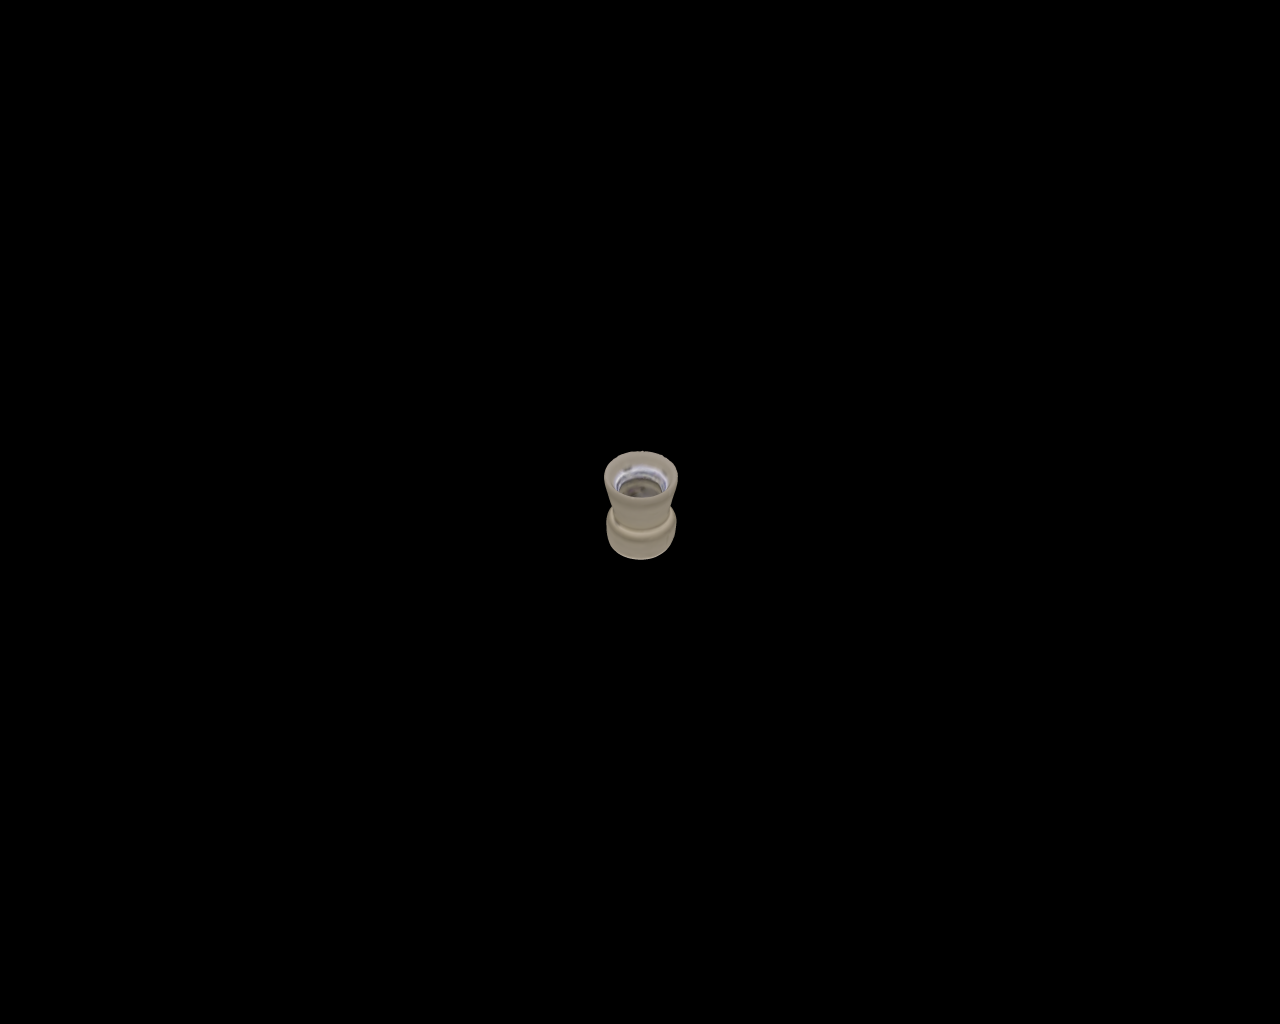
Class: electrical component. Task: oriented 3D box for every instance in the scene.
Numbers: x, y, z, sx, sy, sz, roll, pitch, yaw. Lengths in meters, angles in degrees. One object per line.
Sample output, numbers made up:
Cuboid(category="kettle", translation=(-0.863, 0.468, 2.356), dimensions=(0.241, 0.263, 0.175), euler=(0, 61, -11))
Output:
Cuboid(category="electrical component", translation=(0.001, -0.003, 0.650), dimensions=(0.045, 0.055, 0.045), euler=(0, 43, 0))
